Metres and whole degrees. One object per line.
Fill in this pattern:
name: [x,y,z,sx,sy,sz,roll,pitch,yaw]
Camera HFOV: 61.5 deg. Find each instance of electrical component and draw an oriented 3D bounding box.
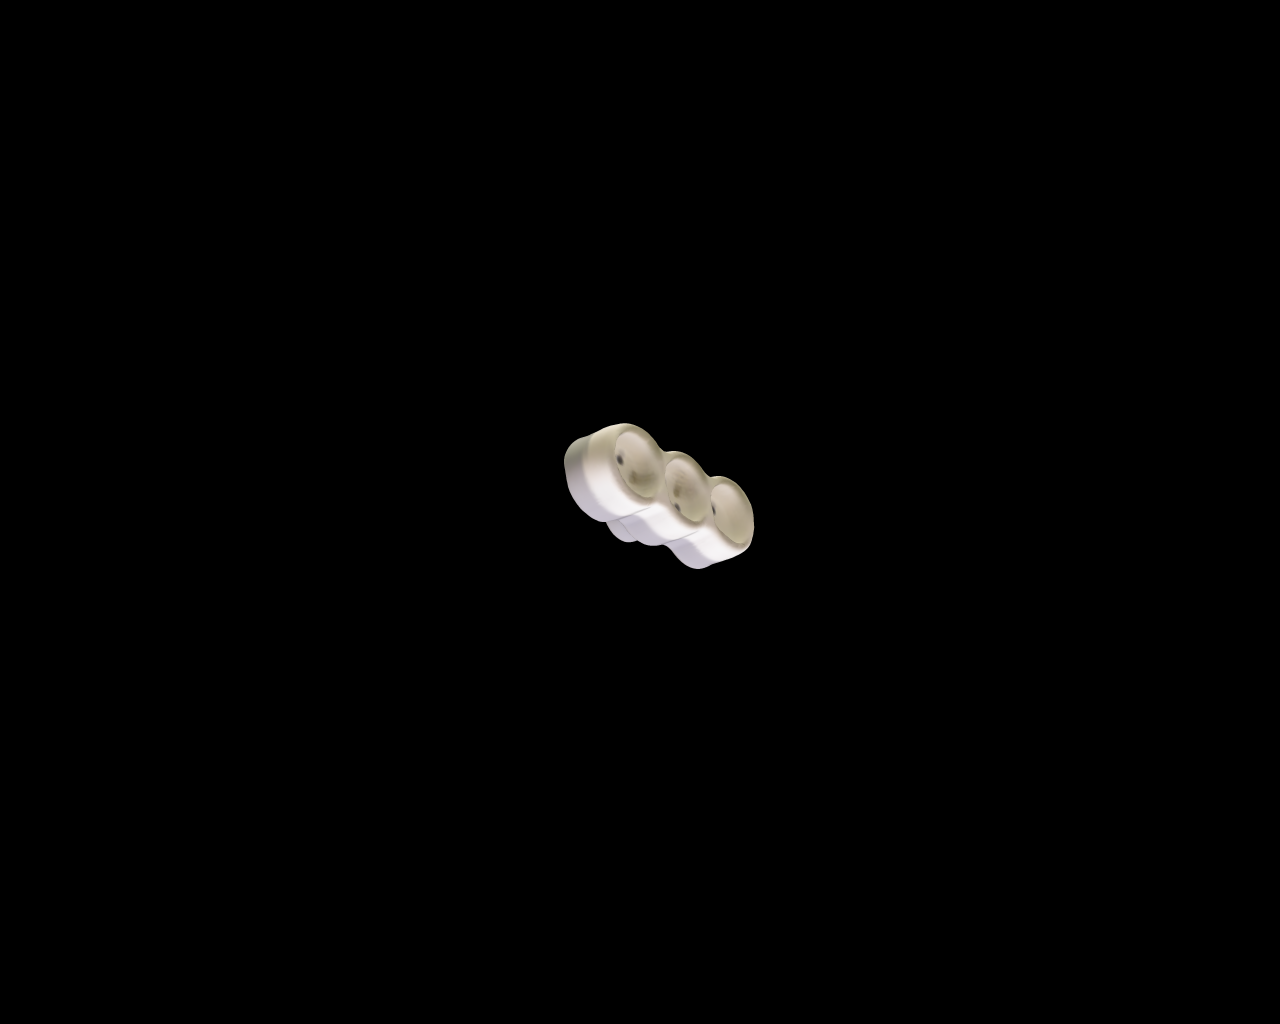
electrical component: [0.001,-0.003,0.650,0.073,0.052,0.138,-21,-33,36]
